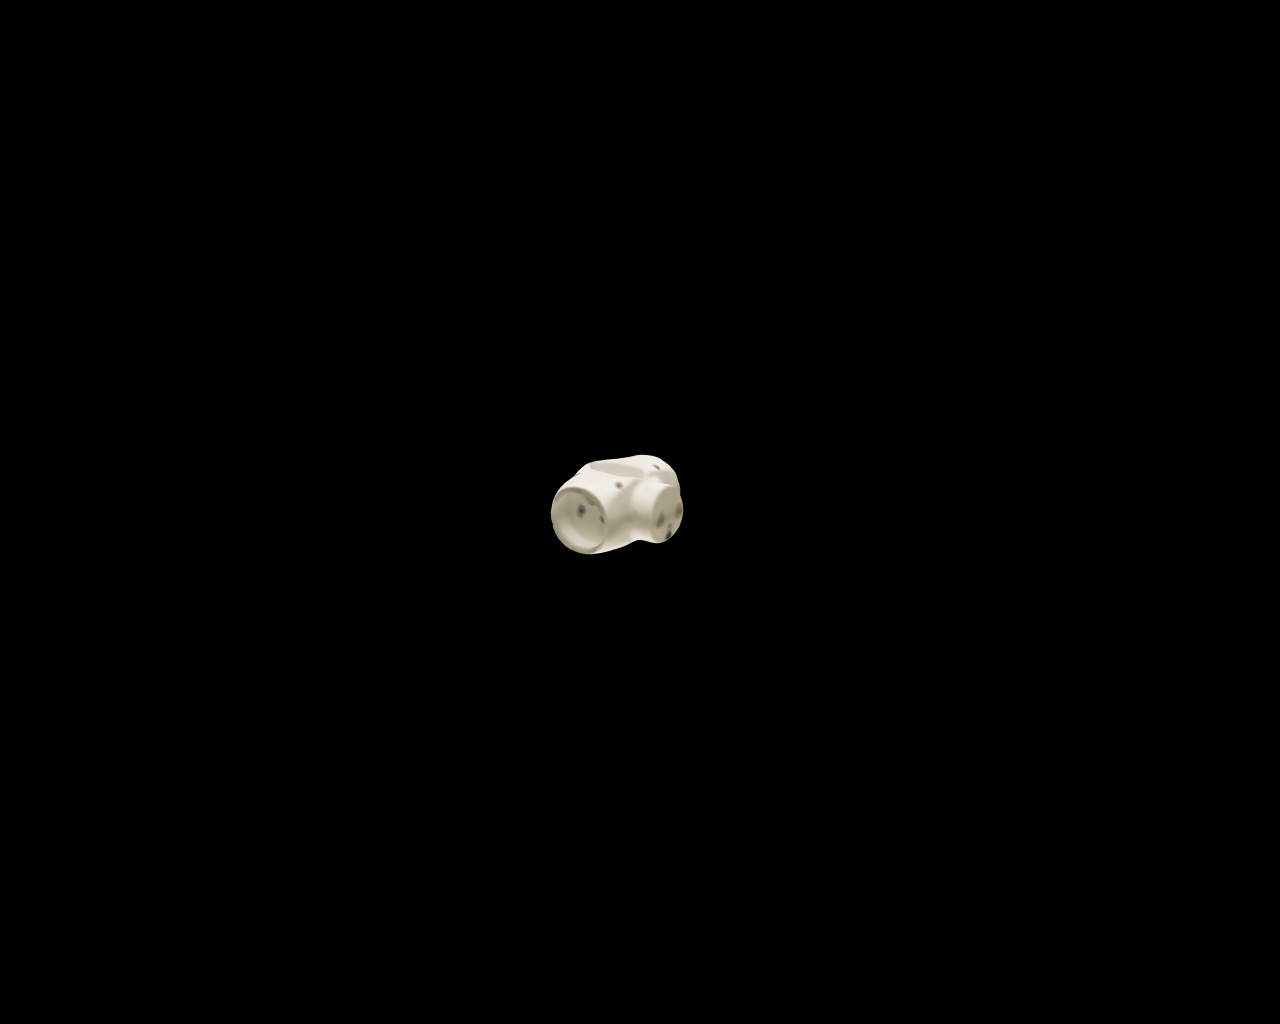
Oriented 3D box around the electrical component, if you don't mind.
[{"bbox_3d":[0.001,-0.003,0.650,0.079,0.043,0.077,14,24,33],"label":"electrical component"}]
